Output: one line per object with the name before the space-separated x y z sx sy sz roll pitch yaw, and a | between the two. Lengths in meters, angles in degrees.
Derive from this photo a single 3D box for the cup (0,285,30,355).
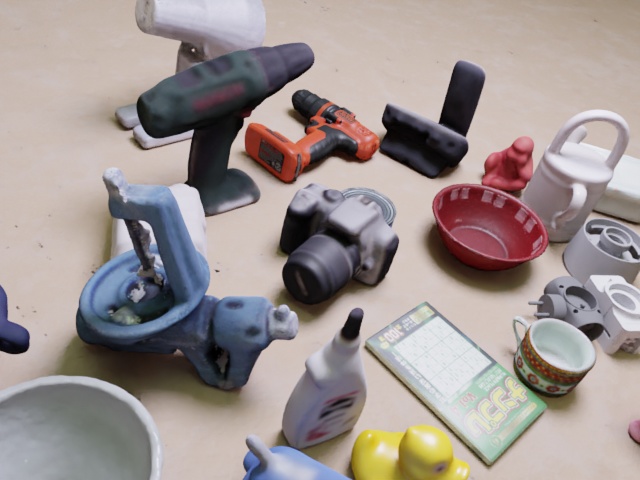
cup | -0.306 0.092 0.506 0.117 0.095 0.092 15 41 3

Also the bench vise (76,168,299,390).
bench vise | -0.122 0.032 0.527 0.208 0.220 0.121 1 43 -13

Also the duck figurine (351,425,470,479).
duck figurine | 0.081 0.193 0.503 0.104 0.086 0.078 25 43 14

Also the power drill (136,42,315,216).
power drill | -0.116 -0.141 0.730 0.230 0.208 0.075 -21 51 -33

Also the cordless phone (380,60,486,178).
cordless phone | 0.178 -0.208 0.899 0.147 0.185 0.094 28 43 16

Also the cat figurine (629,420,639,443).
cat figurine | 0.378 0.174 0.578 0.067 0.118 0.127 -23 52 -34

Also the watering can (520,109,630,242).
watering can | 0.363 -0.105 0.825 0.101 0.194 0.172 2 42 -12

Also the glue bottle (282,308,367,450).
glue bottle | 0.013 0.119 0.502 0.078 0.173 0.037 -16 49 -29

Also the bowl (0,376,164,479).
bowl | -0.205 0.192 0.437 0.167 0.075 0.167 8 42 -6

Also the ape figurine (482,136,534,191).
ape figurine | 0.308 -0.124 0.910 0.076 0.092 0.077 -18 50 -31

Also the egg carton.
egg carton | -0.185 -0.006 0.666 0.107 0.069 0.150 -2 43 -16

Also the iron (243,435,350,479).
iron | 0.042 0.228 0.411 0.258 0.141 0.119 23 42 11

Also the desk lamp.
desk lamp | -0.190 -0.266 0.845 0.204 0.213 0.117 -26 54 -35

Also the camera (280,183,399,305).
camera | 0.006 0.002 0.684 0.143 0.101 0.137 31 44 20
